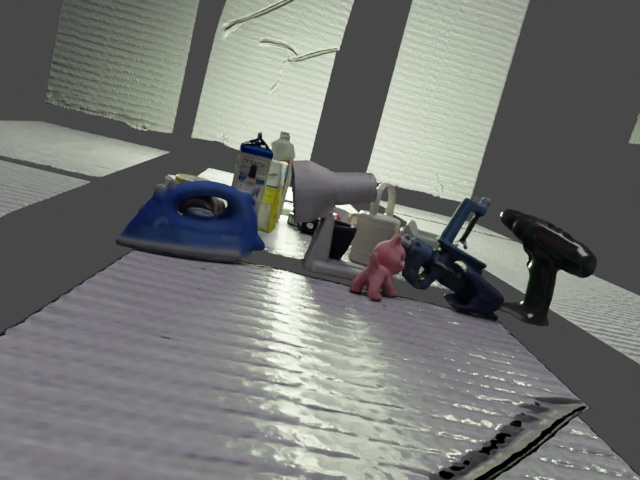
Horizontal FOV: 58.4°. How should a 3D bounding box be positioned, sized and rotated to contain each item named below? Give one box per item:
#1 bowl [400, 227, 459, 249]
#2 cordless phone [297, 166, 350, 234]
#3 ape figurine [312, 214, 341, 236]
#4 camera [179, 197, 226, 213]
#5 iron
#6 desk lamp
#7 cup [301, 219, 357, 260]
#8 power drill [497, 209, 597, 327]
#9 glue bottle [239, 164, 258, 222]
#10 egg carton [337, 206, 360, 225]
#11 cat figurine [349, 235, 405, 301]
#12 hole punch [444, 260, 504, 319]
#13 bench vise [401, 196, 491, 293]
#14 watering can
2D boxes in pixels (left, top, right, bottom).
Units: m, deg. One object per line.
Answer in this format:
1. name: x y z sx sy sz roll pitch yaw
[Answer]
1. bowl: 0.295 0.021 1.592 0.167 0.075 0.167 14 9 -2
2. cordless phone: 0.021 -0.101 1.565 0.148 0.185 0.094 12 10 -12
3. ape figurine: 0.024 -0.017 1.361 0.077 0.092 0.076 16 10 9
4. camera: -0.270 -0.066 1.190 0.143 0.101 0.136 12 10 -10
5. iron: -0.220 -0.045 1.019 0.259 0.141 0.118 7 12 -37
6. desk lamp: 0.021 -0.041 1.129 0.203 0.213 0.118 13 10 -9
7. cup: 0.011 0.004 1.209 0.118 0.095 0.091 13 10 -9
8. power drill: 0.437 0.059 1.171 0.076 0.208 0.228 7 12 -37
9. glue bottle: -0.152 -0.068 1.153 0.078 0.173 0.037 5 13 -44
10. egg carton: 0.073 -0.059 1.749 0.108 0.069 0.149 5 13 -43
11. cat figurine: 0.117 0.044 1.064 0.067 0.118 0.128 19 11 27
12. hole punch: 0.307 0.095 1.125 0.101 0.091 0.108 13 9 -5
13. bench vise: 0.275 0.006 1.206 0.208 0.220 0.121 9 11 -30
14. watering can: 0.144 -0.036 1.335 0.172 0.194 0.101 16 10 12
